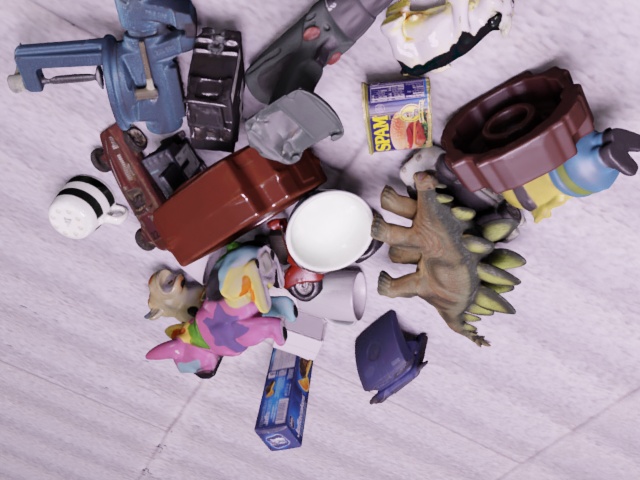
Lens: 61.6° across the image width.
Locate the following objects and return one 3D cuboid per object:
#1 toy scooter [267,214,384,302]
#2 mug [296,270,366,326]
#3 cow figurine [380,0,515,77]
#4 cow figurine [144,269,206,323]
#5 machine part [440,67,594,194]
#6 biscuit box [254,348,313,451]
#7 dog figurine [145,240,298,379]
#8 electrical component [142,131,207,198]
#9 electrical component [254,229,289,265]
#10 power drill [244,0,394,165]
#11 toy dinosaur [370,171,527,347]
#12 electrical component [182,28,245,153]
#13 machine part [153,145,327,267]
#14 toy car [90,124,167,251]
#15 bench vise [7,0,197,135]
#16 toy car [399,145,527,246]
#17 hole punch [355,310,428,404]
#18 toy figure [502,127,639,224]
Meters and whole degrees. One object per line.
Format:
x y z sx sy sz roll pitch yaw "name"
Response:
-0.002 -0.002 0.812 0.184 0.075 0.135 -38 98 11 "toy scooter"
0.018 0.097 0.893 0.107 0.081 0.109 4 135 20 "mug"
0.163 -0.249 0.624 0.167 0.068 0.098 -14 128 23 "cow figurine"
-0.217 0.120 0.943 0.127 0.085 0.194 -38 112 23 "cow figurine"
0.230 -0.129 0.639 0.179 0.179 0.056 -28 119 25 "machine part"
-0.058 0.263 0.938 0.059 0.203 0.062 -17 122 18 "biscuit box"
-0.156 0.109 0.786 0.219 0.108 0.191 -16 111 12 "dog figurine"
-0.210 -0.096 0.764 0.048 0.119 0.074 -19 122 21 "electrical component"
-0.059 0.013 0.874 0.094 0.021 0.063 -1 125 9 "electrical component"
-0.005 -0.198 0.606 0.232 0.207 0.086 -23 138 36 "power drill"
0.185 0.048 0.769 0.199 0.105 0.470 11 153 21 "toy dinosaur"
-0.130 -0.179 0.680 0.058 0.115 0.134 8 156 -2 "electrical component"
-0.106 -0.057 0.719 0.201 0.201 0.087 -32 92 27 "machine part"
-0.272 -0.075 0.807 0.089 0.053 0.202 -22 102 26 "toy car"
-0.270 -0.227 0.670 0.241 0.129 0.223 -7 144 -7 "bench vise"
0.203 -0.058 0.760 0.201 0.056 0.073 32 130 -17 "toy car"
0.116 0.198 0.924 0.092 0.116 0.142 41 121 -9 "hole punch"
0.305 -0.090 0.673 0.089 0.082 0.180 52 158 -1 "toy figure"
